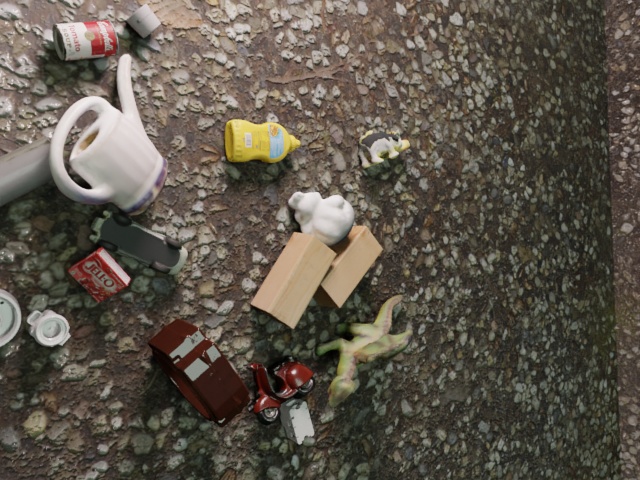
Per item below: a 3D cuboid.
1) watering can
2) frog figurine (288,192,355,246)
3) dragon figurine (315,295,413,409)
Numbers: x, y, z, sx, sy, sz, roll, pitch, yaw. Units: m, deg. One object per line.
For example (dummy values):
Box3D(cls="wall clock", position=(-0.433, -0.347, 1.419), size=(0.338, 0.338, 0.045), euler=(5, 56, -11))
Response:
Box3D(cls="watering can", position=(-0.384, -0.195, 1.006), size=(0.220, 0.103, 0.356), euler=(52, 38, -39))
Box3D(cls="frog figurine", position=(0.004, -0.065, 1.283), size=(0.136, 0.125, 0.157), euler=(-38, 123, 12))
Box3D(cls="dragon figurine", position=(0.145, 0.259, 1.300), size=(0.416, 0.242, 0.121), euler=(-39, 107, -28))
